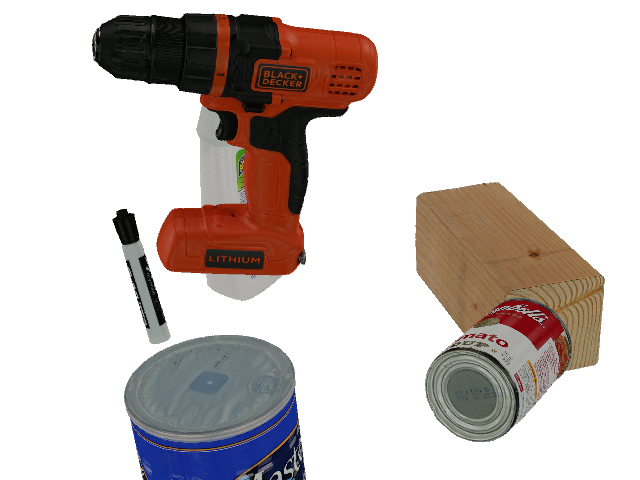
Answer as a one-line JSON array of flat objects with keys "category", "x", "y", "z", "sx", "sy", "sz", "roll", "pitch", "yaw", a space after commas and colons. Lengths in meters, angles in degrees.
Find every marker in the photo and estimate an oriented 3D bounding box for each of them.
[{"category": "marker", "x": -0.153, "y": 0.031, "z": 0.912, "sx": 0.020, "sy": 0.121, "sz": 0.020, "roll": -12, "pitch": 18, "yaw": 4}]

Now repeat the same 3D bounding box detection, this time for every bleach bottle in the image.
[{"category": "bleach bottle", "x": -0.079, "y": -0.066, "z": 1.085, "sx": 0.068, "sy": 0.251, "sz": 0.102, "roll": 19, "pitch": 38, "yaw": 27}]

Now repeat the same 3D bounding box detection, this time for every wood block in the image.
[{"category": "wood block", "x": 0.163, "y": 0.030, "z": 0.966, "sx": 0.090, "sy": 0.090, "sz": 0.206, "roll": -9, "pitch": 27, "yaw": -13}]

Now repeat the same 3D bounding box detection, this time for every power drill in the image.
[{"category": "power drill", "x": -0.065, "y": -0.064, "z": 0.724, "sx": 0.184, "sy": 0.188, "sz": 0.057, "roll": 4, "pitch": 38, "yaw": -13}]

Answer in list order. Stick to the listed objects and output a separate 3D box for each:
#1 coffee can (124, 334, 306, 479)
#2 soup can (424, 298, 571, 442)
[{"category": "coffee can", "x": -0.060, "y": 0.145, "z": 0.668, "sx": 0.103, "sy": 0.140, "sz": 0.103, "roll": -5, "pitch": 27, "yaw": 2}, {"category": "soup can", "x": 0.123, "y": 0.088, "z": 0.732, "sx": 0.069, "sy": 0.068, "sz": 0.102, "roll": 0, "pitch": 16, "yaw": 33}]
